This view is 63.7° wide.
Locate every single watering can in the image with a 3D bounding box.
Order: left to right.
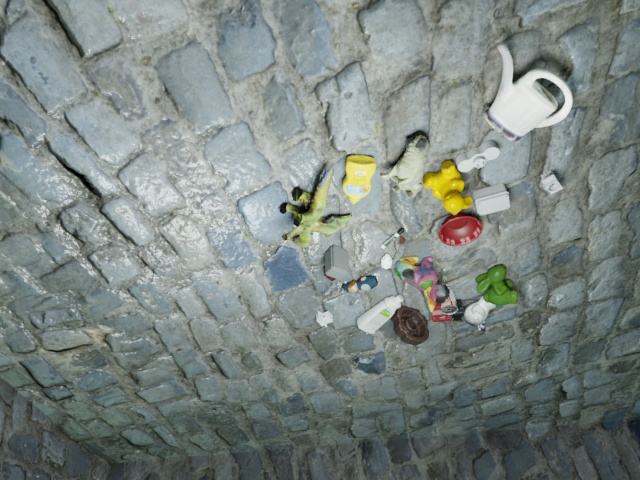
[{"bbox_3d":[0.561,-0.408,1.472,0.345,0.106,0.220,23,131,-26],"label":"watering can"}]

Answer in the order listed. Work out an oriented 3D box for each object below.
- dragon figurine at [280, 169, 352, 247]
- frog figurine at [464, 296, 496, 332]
[{"bbox_3d":[0.006,-0.091,1.812,0.242,0.125,0.403,10,141,-39],"label":"dragon figurine"},{"bbox_3d":[0.696,0.296,2.241,0.123,0.138,0.157,19,107,31],"label":"frog figurine"}]
